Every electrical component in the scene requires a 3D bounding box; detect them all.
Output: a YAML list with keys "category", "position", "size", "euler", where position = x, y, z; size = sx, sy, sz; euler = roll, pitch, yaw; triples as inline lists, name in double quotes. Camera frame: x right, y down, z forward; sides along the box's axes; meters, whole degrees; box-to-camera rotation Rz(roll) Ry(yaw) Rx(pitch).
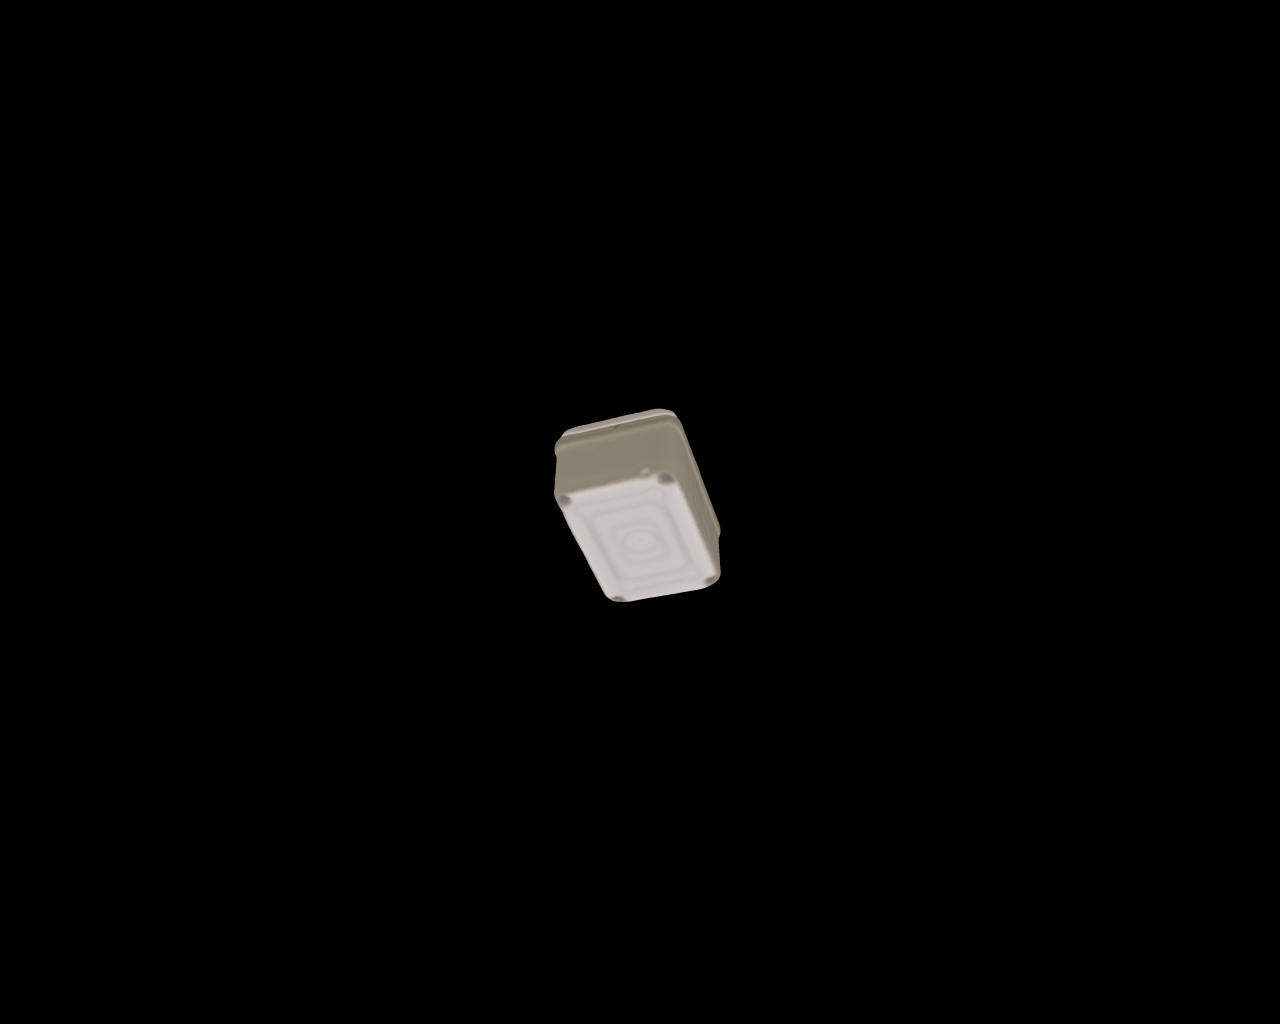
- category: "electrical component"
  position: [0.001, -0.003, 0.650]
  size: [0.078, 0.057, 0.113]
  euler: [-11, -43, 12]
